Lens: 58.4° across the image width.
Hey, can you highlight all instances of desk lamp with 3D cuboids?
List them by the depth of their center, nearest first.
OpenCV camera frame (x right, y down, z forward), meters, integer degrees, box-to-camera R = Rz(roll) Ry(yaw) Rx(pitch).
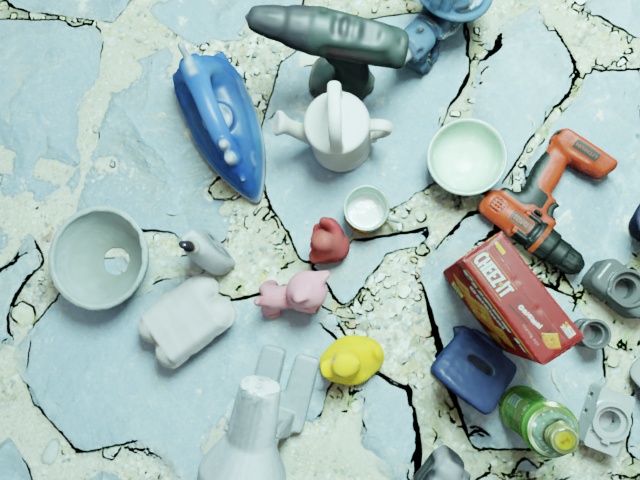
[{"bbox_3d":[-0.086,0.264,0.819,0.118,0.213,0.203,13,85,7],"label":"desk lamp"}]

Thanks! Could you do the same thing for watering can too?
[{"bbox_3d":[0.019,-0.170,0.866,0.173,0.194,0.101,-21,82,3],"label":"watering can"}]

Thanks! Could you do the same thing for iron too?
[{"bbox_3d":[-0.159,-0.187,0.912,0.118,0.141,0.258,-25,82,3],"label":"iron"}]

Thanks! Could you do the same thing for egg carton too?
[{"bbox_3d":[-0.214,0.128,0.920,0.150,0.069,0.107,-39,81,1],"label":"egg carton"}]

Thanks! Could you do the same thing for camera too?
[{"bbox_3d":[0.193,0.400,0.834,0.136,0.101,0.143,36,88,8],"label":"camera"}]

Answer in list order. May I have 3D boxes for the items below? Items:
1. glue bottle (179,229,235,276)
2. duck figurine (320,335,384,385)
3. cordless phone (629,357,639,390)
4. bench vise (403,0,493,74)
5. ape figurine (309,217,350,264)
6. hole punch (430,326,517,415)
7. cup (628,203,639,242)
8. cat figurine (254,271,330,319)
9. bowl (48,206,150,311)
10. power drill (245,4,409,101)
[{"bbox_3d":[-0.182,0.014,0.877,0.037,0.173,0.078,-39,81,1],"label":"glue bottle"},{"bbox_3d":[0.047,0.187,0.879,0.104,0.086,0.077,-16,82,4],"label":"duck figurine"},{"bbox_3d":[0.530,0.181,0.781,0.147,0.185,0.094,-40,81,1],"label":"cordless phone"},{"bbox_3d":[0.190,-0.352,0.856,0.121,0.220,0.207,21,86,8],"label":"bench vise"},{"bbox_3d":[0.008,0.003,0.900,0.076,0.092,0.078,37,89,9],"label":"ape figurine"},{"bbox_3d":[0.229,0.191,0.858,0.108,0.091,0.101,38,89,9],"label":"hole punch"},{"bbox_3d":[0.501,-0.038,0.853,0.091,0.095,0.118,-3,83,6],"label":"cup"},{"bbox_3d":[-0.040,0.084,0.883,0.127,0.118,0.067,-11,83,5],"label":"cat figurine"},{"bbox_3d":[-0.350,0.031,0.942,0.167,0.075,0.167,-1,84,6],"label":"bowl"},{"bbox_3d":[0.018,-0.283,0.871,0.229,0.208,0.076,7,84,7],"label":"power drill"}]
